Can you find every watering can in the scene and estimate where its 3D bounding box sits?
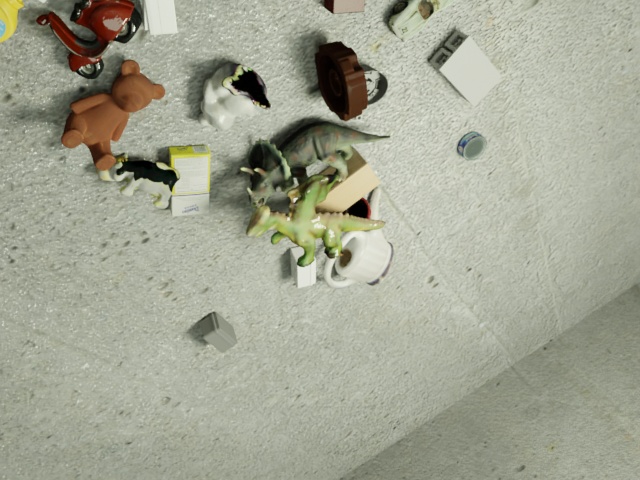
[{"bbox_3d":[0.149,0.015,1.595,0.222,0.106,0.345,22,105,-40],"label":"watering can"}]

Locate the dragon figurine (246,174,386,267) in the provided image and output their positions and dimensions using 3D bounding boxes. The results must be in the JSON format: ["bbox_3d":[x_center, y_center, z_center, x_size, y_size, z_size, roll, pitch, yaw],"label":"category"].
[{"bbox_3d":[0.004,-0.065,1.287,0.413,0.124,0.237,-18,143,-22],"label":"dragon figurine"}]

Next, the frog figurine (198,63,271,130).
[{"bbox_3d":[-0.198,-0.311,1.143,0.137,0.124,0.157,3,163,-40],"label":"frog figurine"}]
